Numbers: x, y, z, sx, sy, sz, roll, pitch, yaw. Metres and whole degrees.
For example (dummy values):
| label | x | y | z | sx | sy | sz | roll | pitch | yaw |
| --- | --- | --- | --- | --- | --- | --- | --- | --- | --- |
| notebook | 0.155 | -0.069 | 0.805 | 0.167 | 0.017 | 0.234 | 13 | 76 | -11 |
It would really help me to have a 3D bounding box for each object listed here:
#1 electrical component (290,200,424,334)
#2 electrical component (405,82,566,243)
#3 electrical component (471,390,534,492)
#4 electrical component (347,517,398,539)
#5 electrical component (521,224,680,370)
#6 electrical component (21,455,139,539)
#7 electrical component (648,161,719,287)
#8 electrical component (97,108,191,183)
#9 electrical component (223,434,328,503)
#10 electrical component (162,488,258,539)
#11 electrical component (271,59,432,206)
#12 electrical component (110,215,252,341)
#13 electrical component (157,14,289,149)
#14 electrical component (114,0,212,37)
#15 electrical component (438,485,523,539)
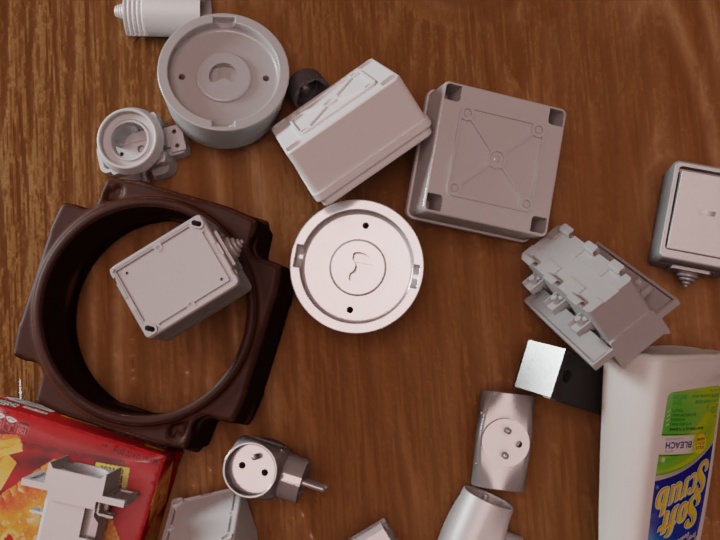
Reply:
| label | x | y | z | sx | sy | sz | roll | pitch | yaw |
| --- | --- | --- | --- | --- | --- | --- | --- | --- | --- |
| electrical component | 0.000 | 0.000 | 0.887 | 0.108 | 0.060 | 0.108 | -1 | 84 | 6 |
| electrical component | 0.102 | -0.086 | 0.874 | 0.109 | 0.056 | 0.108 | 11 | 85 | -12 |
| electrical component | 0.114 | 0.135 | 0.851 | 0.043 | 0.079 | 0.077 | 7 | 84 | 5 |
| electrical component | 0.017 | 0.254 | 0.862 | 0.056 | 0.050 | 0.089 | -31 | 81 | 1 |
| electrical component | 0.177 | 0.016 | 0.830 | 0.079 | 0.121 | 0.063 | -38 | 117 | 1 |
| electrical component | -0.217 | 0.180 | 0.826 | 0.081 | 0.042 | 0.063 | 11 | 89 | 4 |
| electrical component | 0.272 | -0.034 | 0.863 | 0.062 | 0.061 | 0.096 | 11 | 85 | 7 |
| electrical component | -0.191 | -0.106 | 0.921 | 0.078 | 0.057 | 0.058 | -14 | 82 | 4 |
| electrical component | -0.064 | 0.164 | 0.867 | 0.079 | 0.077 | 0.043 | 17 | 85 | 7 |
| electrical component | -0.119 | 0.221 | 0.866 | 0.062 | 0.096 | 0.061 | -14 | 110 | 4 |
| electrical component | -0.009 | -0.114 | 0.873 | 0.109 | 0.108 | 0.056 | -35 | 112 | 1 |
| electrical component | -0.127 | 0.004 | 0.814 | 0.096 | 0.061 | 0.061 | -31 | 81 | 2 |
| electrical component | -0.115 | -0.155 | 0.913 | 0.108 | 0.060 | 0.108 | 2 | 72 | -5 |
| electrical component | -0.174 | -0.225 | 0.939 | 0.081 | 0.043 | 0.043 | 2 | 84 | 6 |
| electrical component | 0.105 | 0.223 | 0.860 | 0.079 | 0.043 | 0.077 | 23 | 92 | -3 |
